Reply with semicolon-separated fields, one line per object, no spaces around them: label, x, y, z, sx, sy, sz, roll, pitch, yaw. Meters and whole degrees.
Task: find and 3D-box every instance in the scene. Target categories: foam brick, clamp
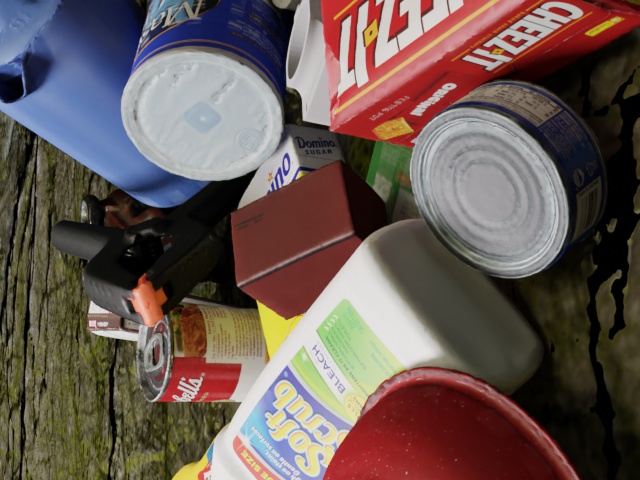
foam brick;-0.004;0.001;0.600;0.078;0.051;0.053;-25;52;23
clamp;-0.126;0.007;0.744;0.210;0.164;0.036;-92;-17;-68

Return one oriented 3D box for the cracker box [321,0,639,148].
cracker box;0.063;-0.173;0.519;0.164;0.072;0.213;-29;59;54

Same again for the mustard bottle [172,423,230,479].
mustard bottle;-0.051;0.176;0.728;0.192;0.058;0.096;-49;45;49

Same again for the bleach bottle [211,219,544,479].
bleach bottle;0.007;0.104;0.575;0.103;0.067;0.251;50;132;18

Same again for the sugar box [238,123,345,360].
sugar box;-0.006;0.020;0.679;0.093;0.048;0.176;-56;40;40

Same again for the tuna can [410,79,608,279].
tuna can;0.083;-0.026;0.480;0.086;0.033;0.086;26;132;32

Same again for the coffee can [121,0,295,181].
coffee can;-0.071;-0.123;0.717;0.140;0.102;0.103;-87;20;-46

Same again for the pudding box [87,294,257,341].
pudding box;-0.108;0.060;0.801;0.090;0.113;0.039;-10;71;62

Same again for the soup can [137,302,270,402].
soup can;-0.066;0.076;0.726;0.069;0.102;0.068;-18;69;61

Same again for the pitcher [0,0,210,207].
pitcher;-0.168;-0.130;0.805;0.145;0.242;0.149;24;79;34

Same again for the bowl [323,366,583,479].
bowl;0.046;0.138;0.450;0.162;0.055;0.162;22;119;47
